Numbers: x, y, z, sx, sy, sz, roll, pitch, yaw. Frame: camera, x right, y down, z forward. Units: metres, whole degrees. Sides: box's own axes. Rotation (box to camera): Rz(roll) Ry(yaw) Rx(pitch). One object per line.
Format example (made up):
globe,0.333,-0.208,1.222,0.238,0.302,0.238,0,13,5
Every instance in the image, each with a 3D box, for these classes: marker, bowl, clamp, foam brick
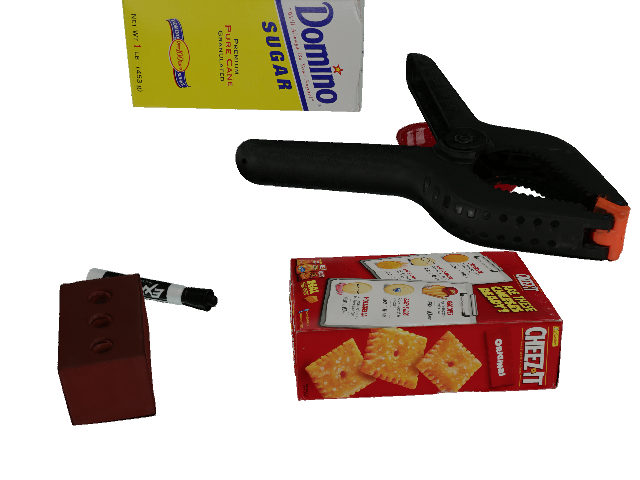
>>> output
marker,-0.143,0.042,0.909,0.121,0.020,0.020,9,3,21
bowl,0.161,-0.083,1.214,0.162,0.055,0.162,7,25,-4
clamp,0.067,-0.039,0.588,0.164,0.036,0.210,-28,44,-30
foam brick,-0.133,0.067,0.662,0.053,0.051,0.078,-8,39,-8

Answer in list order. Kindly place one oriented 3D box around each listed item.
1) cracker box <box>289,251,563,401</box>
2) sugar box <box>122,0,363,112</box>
cracker box,0.081,0.071,0.921,0.213,0.072,0.164,-2,20,-3
sugar box,-0.055,-0.147,0.804,0.176,0.093,0.048,2,33,5
